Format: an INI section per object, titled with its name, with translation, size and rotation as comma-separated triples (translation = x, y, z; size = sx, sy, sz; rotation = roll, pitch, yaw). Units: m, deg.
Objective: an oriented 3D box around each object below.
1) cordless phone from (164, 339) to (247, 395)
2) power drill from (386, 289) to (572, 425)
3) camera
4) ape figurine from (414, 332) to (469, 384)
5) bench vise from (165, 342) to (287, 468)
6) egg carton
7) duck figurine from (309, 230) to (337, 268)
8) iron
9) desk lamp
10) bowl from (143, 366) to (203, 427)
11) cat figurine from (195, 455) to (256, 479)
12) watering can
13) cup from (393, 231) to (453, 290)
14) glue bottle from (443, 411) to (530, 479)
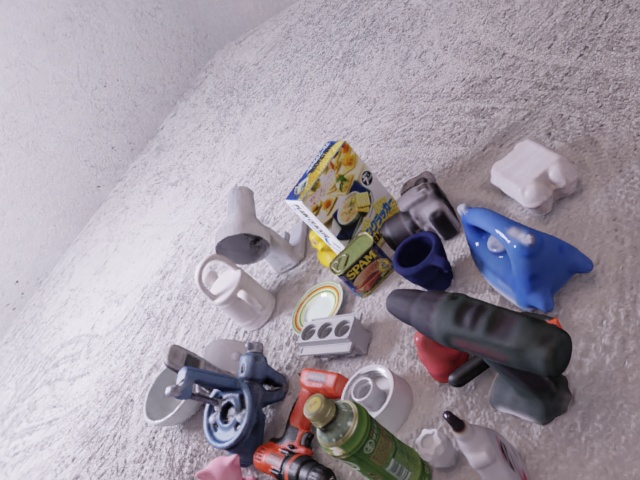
[cordless phone]
translation = -0.220, 0.238, 1.134
size = 0.094, 0.185, 0.147
rotation = -31, 33, 22
[power drill]
translation = 0.212, 0.141, 0.713
size = 0.228, 0.209, 0.076
rotation = 3, 55, 52
[camera]
translation = 0.177, -0.052, 1.095
size = 0.136, 0.101, 0.143
rotation = -34, 32, 18
[ape figurine]
translation = 0.173, 0.162, 0.849
size = 0.077, 0.092, 0.076
rotation = -6, 47, 46
[bench vise]
translation = -0.170, 0.264, 1.008
size = 0.121, 0.220, 0.207
rotation = -30, 34, 24
[egg carton]
translation = 0.362, -0.109, 0.974
size = 0.107, 0.070, 0.150
rotation = -41, 31, 6
[duck figurine]
translation = 0.011, 0.004, 1.240
size = 0.077, 0.086, 0.104
rotation = -37, 31, 12
[iron]
translation = 0.275, -0.001, 0.876
size = 0.118, 0.142, 0.257
rotation = -45, 30, -1
[desk lamp]
translation = -0.139, -0.013, 1.314
size = 0.117, 0.214, 0.203
rotation = -28, 34, 26
[bowl]
translation = -0.292, 0.329, 1.219
size = 0.167, 0.075, 0.167
rotation = -30, 33, 23
[cat figurine]
translation = -0.167, 0.400, 0.941
size = 0.127, 0.118, 0.067
rotation = -27, 35, 28
[watering can]
translation = -0.200, 0.109, 1.259
size = 0.172, 0.195, 0.101
rotation = -13, 43, 41
[cup]
translation = 0.191, 0.048, 0.963
size = 0.092, 0.095, 0.117
rotation = -52, 31, -12
[glue bottle]
translation = 0.187, 0.241, 0.655
size = 0.037, 0.174, 0.078
rotation = -35, 32, 16
